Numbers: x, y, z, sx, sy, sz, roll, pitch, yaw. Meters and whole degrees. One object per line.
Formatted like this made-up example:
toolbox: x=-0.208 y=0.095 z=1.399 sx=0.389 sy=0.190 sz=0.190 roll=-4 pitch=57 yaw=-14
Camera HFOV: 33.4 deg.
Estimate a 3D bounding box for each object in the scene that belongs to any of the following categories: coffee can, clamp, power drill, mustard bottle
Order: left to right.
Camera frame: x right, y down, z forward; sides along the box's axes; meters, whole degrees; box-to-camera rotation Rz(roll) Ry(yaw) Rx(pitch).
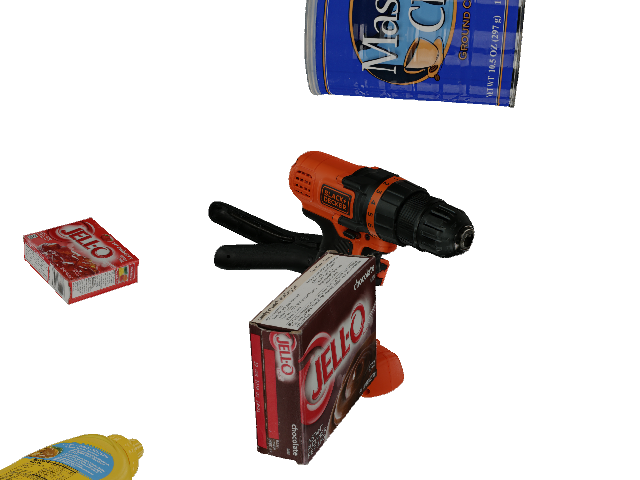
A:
mustard bottle: x=-0.208 y=0.199 z=0.853 sx=0.096 sy=0.058 sz=0.191 roll=7 pitch=15 yaw=29
clamp: x=-0.026 y=0.016 z=1.162 sx=0.210 sy=0.036 sz=0.164 roll=16 pitch=18 yaw=-6
power drill: x=0.042 y=0.032 z=0.890 sx=0.057 sy=0.188 sz=0.185 roll=-14 pitch=29 yaw=-41
coffee can: x=0.066 y=-0.147 z=0.731 sx=0.140 sy=0.103 sz=0.102 roll=5 pitch=1 yaw=8

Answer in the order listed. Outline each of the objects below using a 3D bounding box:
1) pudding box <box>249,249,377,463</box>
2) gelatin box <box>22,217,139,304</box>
pudding box: x=-0.002 y=0.068 z=0.654 sx=0.039 sy=0.090 sz=0.113 roll=9 pitch=26 yaw=21
gelatin box: x=-0.222 y=0.016 z=0.988 sx=0.073 sy=0.030 sz=0.089 roll=-18 pitch=40 yaw=-36
